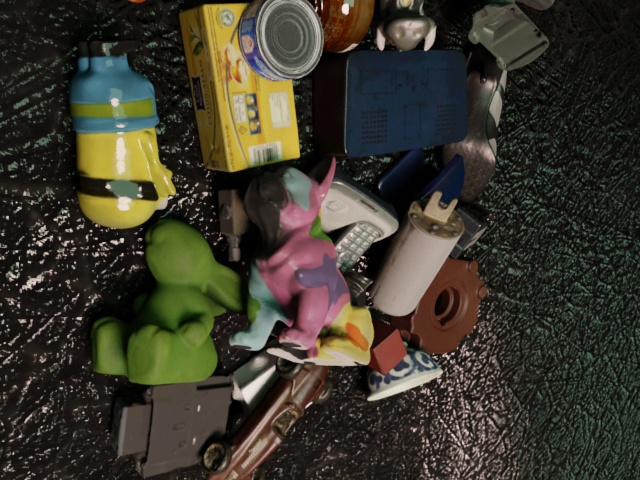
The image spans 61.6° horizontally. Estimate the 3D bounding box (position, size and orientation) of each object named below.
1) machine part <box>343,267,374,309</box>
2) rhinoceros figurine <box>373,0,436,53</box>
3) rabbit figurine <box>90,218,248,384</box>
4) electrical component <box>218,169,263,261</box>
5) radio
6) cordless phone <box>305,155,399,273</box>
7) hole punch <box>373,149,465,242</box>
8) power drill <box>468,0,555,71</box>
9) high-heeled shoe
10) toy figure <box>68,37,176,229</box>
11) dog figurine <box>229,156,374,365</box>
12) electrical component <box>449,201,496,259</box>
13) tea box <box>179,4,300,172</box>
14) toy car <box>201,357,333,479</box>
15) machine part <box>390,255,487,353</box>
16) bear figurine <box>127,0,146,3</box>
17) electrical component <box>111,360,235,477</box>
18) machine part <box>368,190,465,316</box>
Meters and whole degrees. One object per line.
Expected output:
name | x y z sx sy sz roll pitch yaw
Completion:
machine part | 0.036 0.092 0.737 0.084 0.039 0.138 -28 150 -22
rhinoceros figurine | 0.088 -0.282 0.635 0.073 0.190 0.112 0 126 -3
rabbit figurine | -0.147 0.064 0.583 0.159 0.121 0.170 12 79 -41
electrical component | -0.089 -0.032 0.632 0.078 0.045 0.102 -19 107 -46
radio | 0.100 -0.186 0.724 0.229 0.073 0.131 -15 109 -34
cordless phone | -0.002 -0.002 0.700 0.146 0.089 0.184 30 102 -37
hole punch | 0.157 -0.063 0.788 0.142 0.092 0.115 -46 127 -22
power drill | 0.276 -0.348 0.768 0.232 0.086 0.207 26 63 -31
high-heeled shoe | 0.248 -0.188 0.854 0.145 0.086 0.248 -61 159 -50
toy figure | -0.200 -0.101 0.521 0.089 0.082 0.180 -13 114 -22
dog figurine | -0.012 0.020 0.599 0.191 0.109 0.219 25 65 -42
electrical component | 0.217 -0.014 0.831 0.119 0.048 0.074 -19 145 -54
tea box | -0.086 -0.167 0.593 0.098 0.068 0.169 -16 109 -34
toy car | -0.059 0.224 0.655 0.202 0.053 0.089 -50 135 -17
machine part | 0.194 0.101 0.875 0.179 0.056 0.179 -10 108 -33
bear figurine | -0.107 -0.302 0.513 0.196 0.132 0.120 -16 84 -37
electrical component | -0.173 0.207 0.632 0.134 0.058 0.114 1 99 -37
machine part | 0.128 0.028 0.740 0.079 0.079 0.243 -16 144 -32
